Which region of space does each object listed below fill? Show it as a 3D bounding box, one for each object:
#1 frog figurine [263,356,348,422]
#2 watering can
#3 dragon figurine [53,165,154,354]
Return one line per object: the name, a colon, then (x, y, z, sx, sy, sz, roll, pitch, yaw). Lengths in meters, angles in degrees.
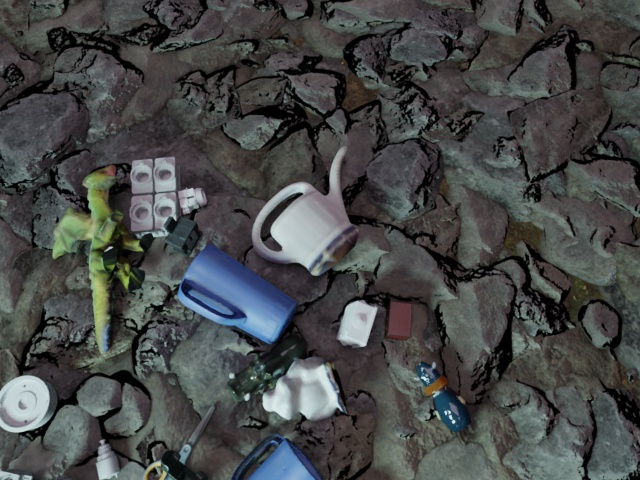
frog figurine: (-0.035, 0.317, 1.070, 0.159, 0.135, 0.125, -19, 24, 5)
watering can: (0.004, -0.061, 1.221, 0.351, 0.226, 0.102, -43, -13, -15)
dragon figurine: (-0.522, 0.028, 1.179, 0.244, 0.411, 0.121, 15, -1, 29)
